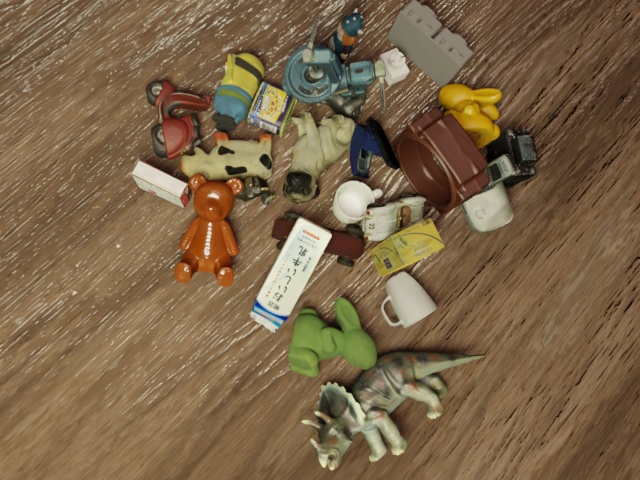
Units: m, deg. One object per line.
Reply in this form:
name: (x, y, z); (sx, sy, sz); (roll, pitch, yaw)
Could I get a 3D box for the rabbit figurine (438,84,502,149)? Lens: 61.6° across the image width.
rabbit figurine: (0.338, -0.299, 1.241); (0.162, 0.121, 0.173); (-17, 57, 4)

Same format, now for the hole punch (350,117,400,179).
hole punch: (0.108, -0.195, 1.172); (0.092, 0.142, 0.115); (-21, 83, 22)

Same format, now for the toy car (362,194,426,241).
toy car: (0.160, -0.050, 1.149); (0.202, 0.056, 0.073); (-19, 117, -45)

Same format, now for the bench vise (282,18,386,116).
bench vise: (0.021, -0.336, 1.077); (0.224, 0.240, 0.128); (6, 91, 10)

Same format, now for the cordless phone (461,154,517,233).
cordless phone: (0.387, -0.103, 1.176); (0.089, 0.184, 0.146); (-16, 82, -17)

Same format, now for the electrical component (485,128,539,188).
electrical component: (0.440, -0.189, 1.229); (0.058, 0.134, 0.115); (-8, 78, -12)

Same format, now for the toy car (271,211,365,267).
toy car: (-0.002, -0.003, 1.156); (0.202, 0.053, 0.089); (12, 97, -6)

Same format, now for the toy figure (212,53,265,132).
toy figure: (-0.180, -0.323, 1.177); (0.089, 0.082, 0.180); (17, 71, -18)

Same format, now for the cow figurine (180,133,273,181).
cow figurine: (-0.197, -0.158, 1.140); (0.195, 0.085, 0.127); (-2, 77, -14)

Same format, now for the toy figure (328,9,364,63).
toy figure: (0.057, -0.453, 1.205); (0.058, 0.154, 0.064); (-38, 88, -17)

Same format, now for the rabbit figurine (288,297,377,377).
rabbit figurine: (0.033, 0.207, 1.089); (0.170, 0.121, 0.159); (9, 55, 7)

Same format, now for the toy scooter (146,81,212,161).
toy scooter: (-0.295, -0.259, 1.148); (0.135, 0.075, 0.184); (-7, 75, -12)

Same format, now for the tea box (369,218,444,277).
tea box: (0.177, 0.019, 1.122); (0.098, 0.169, 0.068); (-23, 82, -12)

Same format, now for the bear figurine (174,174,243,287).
bear figurine: (-0.213, -0.023, 1.056); (0.120, 0.132, 0.195); (9, 112, -9)

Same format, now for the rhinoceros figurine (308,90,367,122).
rhinoceros figurine: (0.017, -0.341, 1.223); (0.190, 0.073, 0.112); (37, 86, -3)

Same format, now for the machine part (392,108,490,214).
machine part: (0.254, -0.163, 1.156); (0.087, 0.201, 0.201); (-32, 86, -12)

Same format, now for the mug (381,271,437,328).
mug: (0.178, 0.129, 1.152); (0.109, 0.080, 0.107); (-28, 73, -8)

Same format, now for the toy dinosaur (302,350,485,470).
toy dinosaur: (0.139, 0.304, 1.091); (0.405, 0.131, 0.192); (-39, 88, -21)

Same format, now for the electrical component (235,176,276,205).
electrical component: (-0.139, -0.102, 1.132); (0.078, 0.102, 0.045); (-22, 76, 7)

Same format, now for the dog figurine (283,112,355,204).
dog figurine: (0.006, -0.172, 1.180); (0.172, 0.121, 0.190); (1, 93, -7)
